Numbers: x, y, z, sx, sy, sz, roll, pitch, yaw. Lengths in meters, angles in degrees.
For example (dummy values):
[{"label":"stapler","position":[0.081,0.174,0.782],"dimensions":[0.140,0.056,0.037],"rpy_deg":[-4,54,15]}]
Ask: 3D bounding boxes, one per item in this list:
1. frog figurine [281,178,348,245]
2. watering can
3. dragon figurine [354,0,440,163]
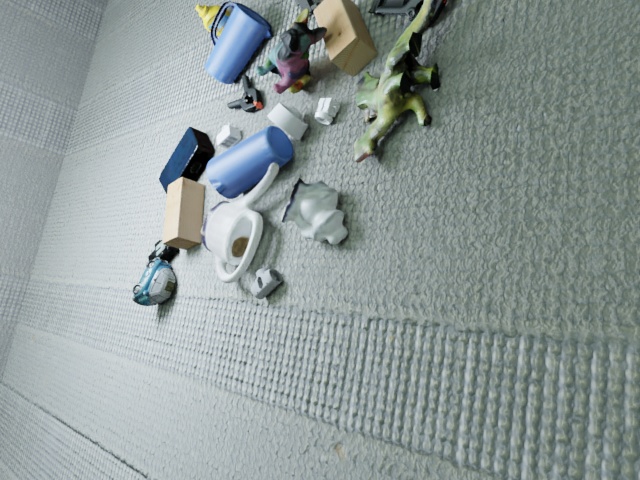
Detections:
[{"label":"frog figurine","position":[0.004,-0.061,1.218],"dimensions":[0.160,0.122,0.137],"rpy_deg":[29,89,11]},{"label":"watering can","position":[-0.220,-0.057,1.417],"dimensions":[0.226,0.103,0.348],"rpy_deg":[20,90,48]},{"label":"dragon figurine","position":[0.153,-0.369,1.168],"dimensions":[0.242,0.121,0.413],"rpy_deg":[2,76,54]}]
